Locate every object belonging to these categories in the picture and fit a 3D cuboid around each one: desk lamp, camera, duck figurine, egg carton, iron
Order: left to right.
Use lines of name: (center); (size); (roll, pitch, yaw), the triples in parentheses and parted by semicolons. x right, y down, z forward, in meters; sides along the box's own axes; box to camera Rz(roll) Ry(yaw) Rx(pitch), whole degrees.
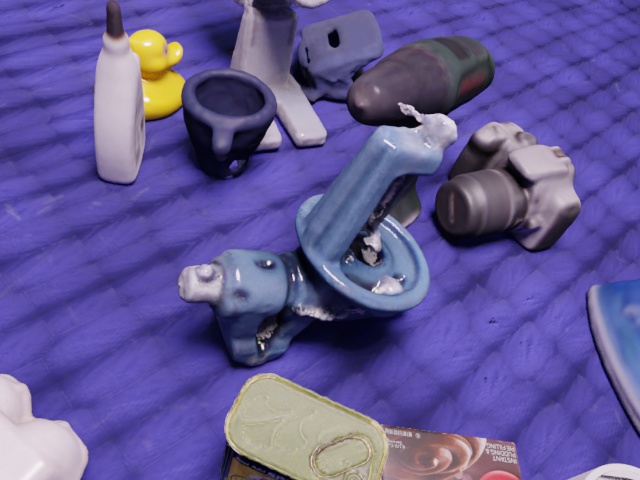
egg carton: (-0.220, 0.152, 0.331); (0.107, 0.069, 0.150); (34, 49, 13)
duck figurine: (-0.192, -0.184, 0.621); (0.105, 0.086, 0.077); (-25, 60, -32)
desk lamp: (-0.049, -0.244, 0.628); (0.118, 0.213, 0.203); (-12, 54, -25)
camera: (0.190, -0.062, 0.616); (0.137, 0.101, 0.143); (-12, 54, -25)
iron: (0.340, 0.107, 0.485); (0.119, 0.141, 0.258); (-8, 53, -22)

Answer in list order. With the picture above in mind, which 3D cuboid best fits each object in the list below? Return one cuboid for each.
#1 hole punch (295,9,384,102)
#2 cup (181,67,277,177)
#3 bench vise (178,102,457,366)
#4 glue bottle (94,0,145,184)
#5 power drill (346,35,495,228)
hole punch: (0.021, -0.237, 0.726); (0.101, 0.091, 0.108); (2, 49, -14)
cup: (-0.094, -0.100, 0.570); (0.092, 0.095, 0.117); (7, 48, -10)
bench vise: (0.011, 0.010, 0.421); (0.208, 0.220, 0.121); (-27, 61, -33)
glue bottle: (-0.183, -0.136, 0.522); (0.037, 0.173, 0.078); (7, 48, -10)
power drill: (0.079, -0.094, 0.538); (0.075, 0.208, 0.230); (36, 50, 16)
